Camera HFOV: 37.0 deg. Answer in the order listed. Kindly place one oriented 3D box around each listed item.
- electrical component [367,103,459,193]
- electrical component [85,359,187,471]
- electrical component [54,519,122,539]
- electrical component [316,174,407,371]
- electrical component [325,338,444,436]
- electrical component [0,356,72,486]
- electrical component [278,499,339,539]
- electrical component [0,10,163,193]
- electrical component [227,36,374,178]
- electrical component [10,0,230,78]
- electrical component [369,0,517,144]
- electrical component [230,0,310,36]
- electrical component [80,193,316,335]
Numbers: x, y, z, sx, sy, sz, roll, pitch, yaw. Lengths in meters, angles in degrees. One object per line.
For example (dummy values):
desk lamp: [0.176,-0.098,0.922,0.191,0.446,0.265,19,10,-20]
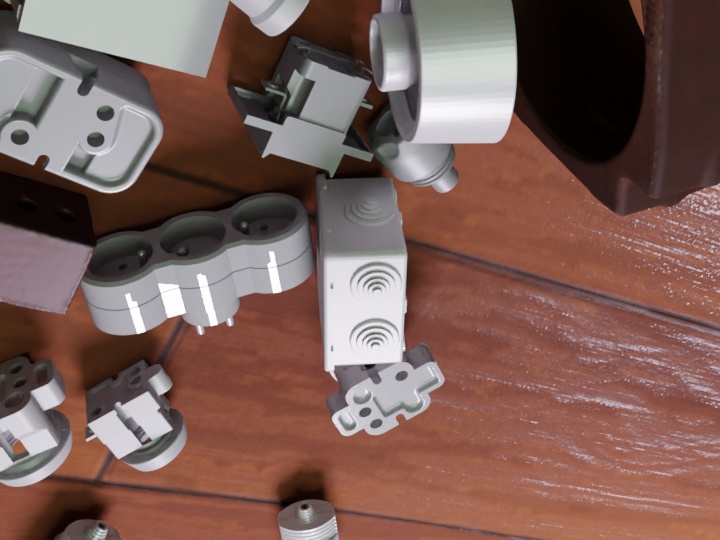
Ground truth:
electrical component: [0.036,-0.071,0.647,0.043,0.043,0.062,-40,130,10]
electrical component: [-0.145,0.098,0.702,0.066,0.048,0.055,-29,123,1]
electrical component: [-0.203,0.208,0.762,0.043,0.043,0.081,24,114,-33]
electrical component: [0.000,0.000,0.651,0.048,0.099,0.099,-2,127,-4]
electrical component: [0.011,0.069,0.732,0.078,0.057,0.058,-29,130,1]
electrical component: [-0.214,0.096,0.665,0.078,0.058,0.057,-23,127,-4]
electrical component: [-0.038,0.207,0.826,0.043,0.043,0.081,-15,129,-10]
electrical component: [-0.154,-0.087,0.549,0.095,0.059,0.053,22,115,-33]
electrical component: [-0.028,-0.094,0.606,0.081,0.042,0.063,13,116,-29]
electrical component: [-0.097,-0.177,0.489,0.089,0.061,0.150,10,113,-28]
electrical component: [0.038,-0.118,0.573,0.060,0.108,0.108,-7,128,-8]
electrical component: [-0.053,-0.150,0.556,0.046,0.040,0.040,33,109,-30]
electrical component: [-0.094,0.008,0.649,0.138,0.052,0.073,-16,129,-11]
